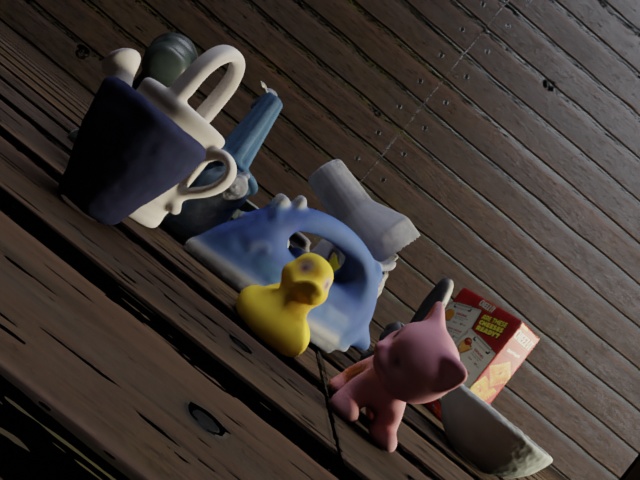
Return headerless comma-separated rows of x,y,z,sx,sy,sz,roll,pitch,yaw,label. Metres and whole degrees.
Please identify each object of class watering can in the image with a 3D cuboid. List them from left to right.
-0.151,-0.121,0.574,0.173,0.194,0.100,39,-2,-14,watering can

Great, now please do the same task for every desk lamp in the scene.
0.008,0.003,0.828,0.203,0.213,0.118,39,-2,4,desk lamp

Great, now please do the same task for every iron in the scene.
-0.018,0.024,0.676,0.259,0.141,0.118,40,-2,-34,iron

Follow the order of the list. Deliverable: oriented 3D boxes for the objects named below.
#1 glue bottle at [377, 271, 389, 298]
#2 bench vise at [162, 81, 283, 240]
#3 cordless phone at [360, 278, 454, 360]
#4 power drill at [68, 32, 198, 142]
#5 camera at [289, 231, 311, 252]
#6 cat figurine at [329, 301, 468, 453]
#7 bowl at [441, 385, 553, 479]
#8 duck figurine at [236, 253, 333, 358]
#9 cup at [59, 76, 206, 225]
0.095,0.110,1.153,0.037,0.173,0.078,38,-2,24,glue bottle
-0.103,-0.094,0.720,0.122,0.219,0.206,40,-2,-43,bench vise
0.161,0.148,0.911,0.094,0.185,0.148,39,-2,17,cordless phone
-0.243,-0.199,0.782,0.076,0.208,0.229,40,-2,-23,power drill
-0.079,0.016,1.206,0.143,0.101,0.137,39,-1,4,camera
0.068,0.103,0.465,0.067,0.117,0.128,39,-1,-1,cat figurine
0.222,0.265,0.774,0.167,0.074,0.167,39,-1,2,bowl
-0.024,0.050,0.523,0.078,0.086,0.104,39,-1,-13,duck figurine
-0.148,-0.059,0.446,0.091,0.095,0.118,39,-1,7,cup
